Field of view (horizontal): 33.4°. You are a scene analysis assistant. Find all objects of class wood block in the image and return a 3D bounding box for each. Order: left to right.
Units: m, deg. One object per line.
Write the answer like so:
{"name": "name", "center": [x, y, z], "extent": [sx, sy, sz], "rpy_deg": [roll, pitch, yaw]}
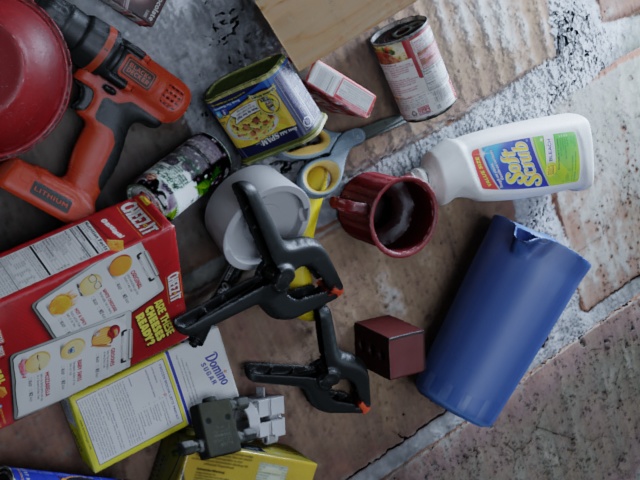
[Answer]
{"name": "wood block", "center": [0.042, -0.272, 1.081], "extent": [0.206, 0.091, 0.090], "rpy_deg": [-29, 117, 10]}

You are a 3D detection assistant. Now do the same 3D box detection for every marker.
{"name": "marker", "center": [-0.108, 0.064, 1.138], "extent": [0.020, 0.020, 0.121], "rpy_deg": [47, 54, -30]}

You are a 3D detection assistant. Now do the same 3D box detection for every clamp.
{"name": "clamp", "center": [-0.055, 0.043, 1.111], "extent": [0.209, 0.036, 0.164], "rpy_deg": [27, 93, -49]}
{"name": "clamp", "center": [0.008, 0.143, 1.228], "extent": [0.171, 0.039, 0.120], "rpy_deg": [32, 111, -36]}

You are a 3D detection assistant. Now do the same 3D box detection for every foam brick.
{"name": "foam brick", "center": [0.082, 0.125, 1.256], "extent": [0.051, 0.078, 0.053], "rpy_deg": [-11, 105, -27]}

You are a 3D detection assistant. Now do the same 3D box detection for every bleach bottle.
{"name": "bleach bottle", "center": [0.216, -0.086, 1.296], "extent": [0.250, 0.068, 0.102], "rpy_deg": [-15, 107, -25]}

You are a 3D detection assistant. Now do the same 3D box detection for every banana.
{"name": "banana", "center": [-0.018, 0.009, 1.197], "extent": [0.069, 0.037, 0.198], "rpy_deg": [-21, 117, -53]}

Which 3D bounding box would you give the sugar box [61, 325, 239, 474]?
{"name": "sugar box", "center": [-0.179, 0.162, 1.130], "extent": [0.176, 0.048, 0.093], "rpy_deg": [-25, 113, -28]}

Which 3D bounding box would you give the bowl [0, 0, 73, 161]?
{"name": "bowl", "center": [-0.303, -0.150, 0.943], "extent": [0.162, 0.055, 0.162], "rpy_deg": [0, 93, -7]}

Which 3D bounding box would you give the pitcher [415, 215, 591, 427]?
{"name": "pitcher", "center": [0.222, 0.103, 1.314], "extent": [0.149, 0.145, 0.243], "rpy_deg": [29, 89, -20]}

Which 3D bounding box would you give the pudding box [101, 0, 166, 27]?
{"name": "pudding box", "center": [-0.178, -0.277, 1.031], "extent": [0.090, 0.039, 0.113], "rpy_deg": [29, 86, -32]}

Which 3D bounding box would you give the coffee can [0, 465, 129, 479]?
{"name": "coffee can", "center": [-0.261, 0.286, 1.075], "extent": [0.140, 0.103, 0.103], "rpy_deg": [15, 93, -32]}

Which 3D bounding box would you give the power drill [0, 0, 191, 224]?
{"name": "power drill", "center": [-0.237, -0.118, 1.023], "extent": [0.184, 0.057, 0.187], "rpy_deg": [34, 85, -29]}

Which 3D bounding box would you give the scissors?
{"name": "scissors", "center": [0.039, -0.097, 1.195], "extent": [0.201, 0.016, 0.096], "rpy_deg": [-6, 75, -30]}

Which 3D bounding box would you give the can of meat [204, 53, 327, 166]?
{"name": "can of meat", "center": [-0.058, -0.135, 1.101], "extent": [0.084, 0.102, 0.057], "rpy_deg": [56, 34, -25]}

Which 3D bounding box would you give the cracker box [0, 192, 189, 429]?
{"name": "cracker box", "center": [-0.240, 0.067, 1.024], "extent": [0.213, 0.072, 0.164], "rpy_deg": [-26, 141, -24]}

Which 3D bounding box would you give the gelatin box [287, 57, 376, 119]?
{"name": "gelatin box", "center": [0.006, -0.163, 1.146], "extent": [0.089, 0.073, 0.030], "rpy_deg": [27, 87, -33]}

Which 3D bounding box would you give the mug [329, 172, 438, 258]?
{"name": "mug", "center": [0.063, -0.034, 1.205], "extent": [0.117, 0.082, 0.093], "rpy_deg": [5, 99, -32]}

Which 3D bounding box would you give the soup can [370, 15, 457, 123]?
{"name": "soup can", "center": [0.107, -0.192, 1.202], "extent": [0.068, 0.069, 0.102], "rpy_deg": [-35, 117, -19]}
